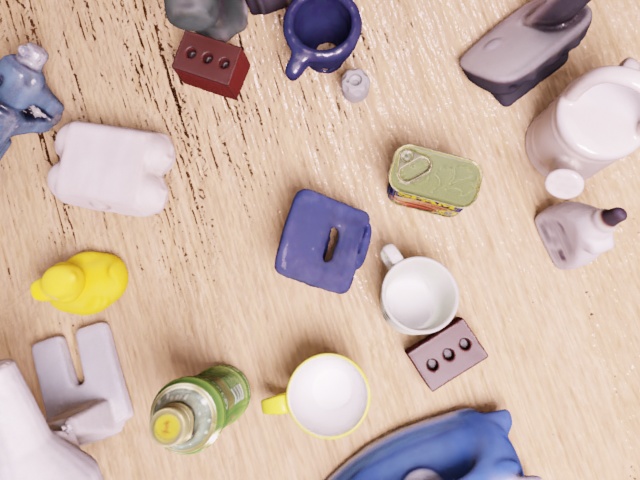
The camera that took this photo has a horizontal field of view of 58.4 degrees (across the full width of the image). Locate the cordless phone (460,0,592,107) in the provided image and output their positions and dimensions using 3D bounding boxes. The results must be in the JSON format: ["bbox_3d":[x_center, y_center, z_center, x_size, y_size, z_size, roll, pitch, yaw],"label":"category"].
[{"bbox_3d":[0.245,-0.243,0.643,0.147,0.185,0.094,-42,83,-3],"label":"cordless phone"}]

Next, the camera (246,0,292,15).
[{"bbox_3d":[-0.040,-0.352,0.711,0.137,0.101,0.143,-21,82,0],"label":"camera"}]

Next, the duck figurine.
[{"bbox_3d":[-0.287,0.049,0.677,0.104,0.086,0.077,-17,82,0],"label":"duck figurine"}]

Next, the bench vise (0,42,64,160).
[{"bbox_3d":[-0.411,-0.156,0.641,0.121,0.220,0.207,25,84,6],"label":"bench vise"}]

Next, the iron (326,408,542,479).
[{"bbox_3d":[0.103,0.270,0.604,0.258,0.141,0.118,-19,82,0],"label":"iron"}]

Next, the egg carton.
[{"bbox_3d":[-0.254,-0.087,0.702,0.150,0.069,0.107,8,83,3],"label":"egg carton"}]

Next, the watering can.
[{"bbox_3d":[0.300,-0.124,0.620,0.101,0.194,0.173,10,83,4],"label":"watering can"}]

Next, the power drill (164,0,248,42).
[{"bbox_3d":[-0.138,-0.335,0.659,0.075,0.208,0.230,-4,82,2],"label":"power drill"}]

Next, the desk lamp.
[{"bbox_3d":[-0.285,0.197,0.594,0.118,0.213,0.203,-19,82,0],"label":"desk lamp"}]

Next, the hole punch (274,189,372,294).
[{"bbox_3d":[0.006,0.002,0.668,0.101,0.091,0.109,16,84,5],"label":"hole punch"}]

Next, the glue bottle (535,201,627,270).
[{"bbox_3d":[0.285,-0.012,0.617,0.037,0.173,0.078,-21,82,0],"label":"glue bottle"}]

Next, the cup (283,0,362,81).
[{"bbox_3d":[-0.002,-0.232,0.697,0.091,0.095,0.118,31,85,6],"label":"cup"}]
